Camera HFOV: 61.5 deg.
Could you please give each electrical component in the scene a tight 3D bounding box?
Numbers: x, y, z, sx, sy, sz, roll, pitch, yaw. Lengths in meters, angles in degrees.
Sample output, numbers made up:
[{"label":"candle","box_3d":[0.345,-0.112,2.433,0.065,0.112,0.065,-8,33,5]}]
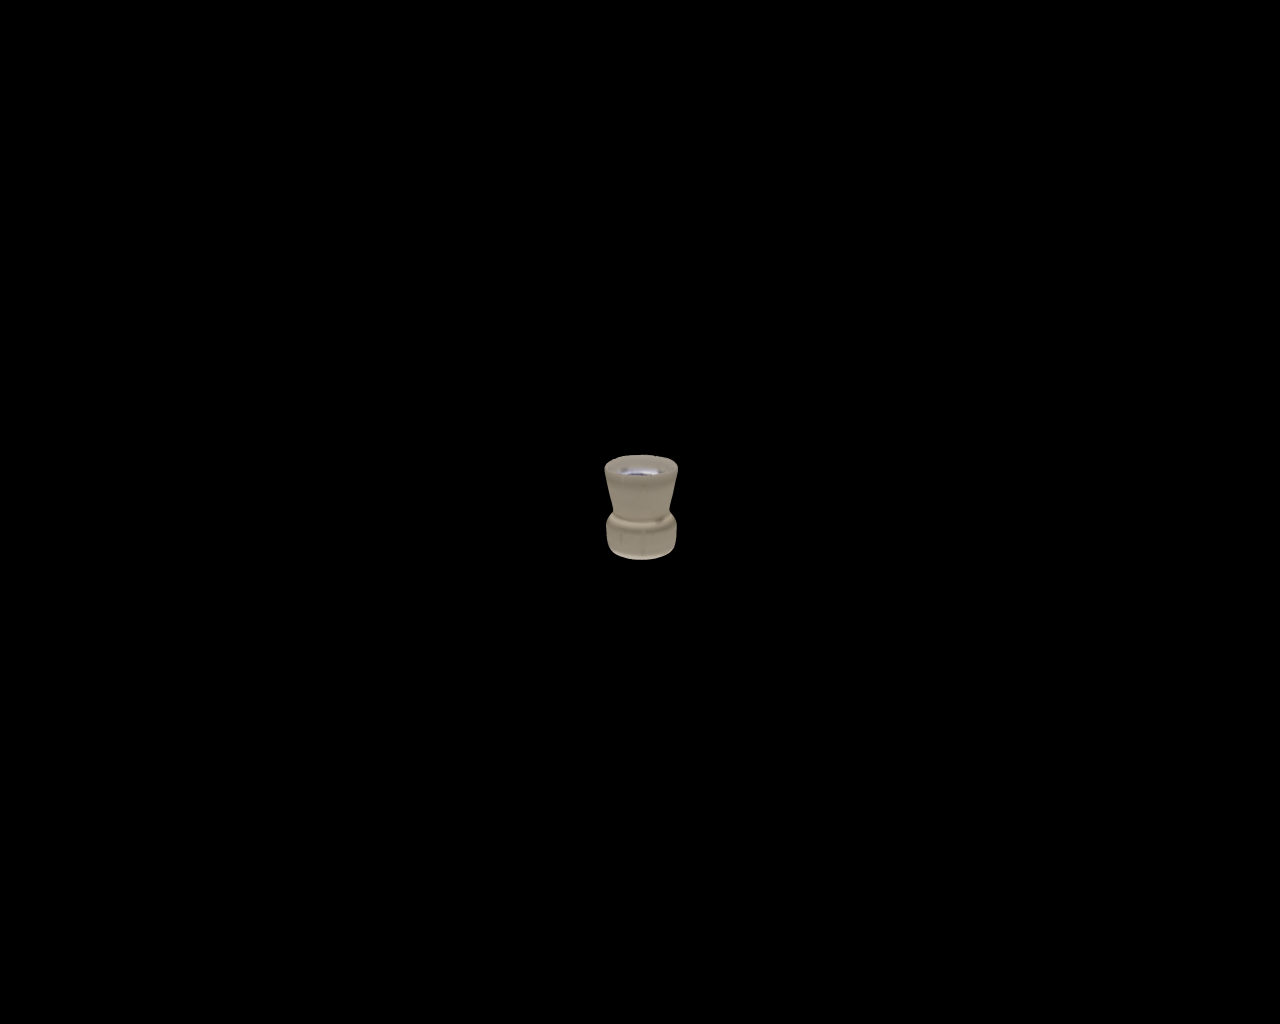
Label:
[{"label":"electrical component","box_3d":[0.001,-0.003,0.650,0.045,0.055,0.045,0,19,0]}]
